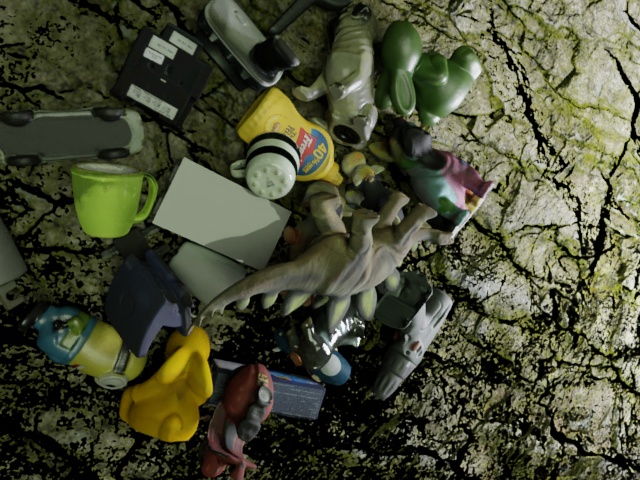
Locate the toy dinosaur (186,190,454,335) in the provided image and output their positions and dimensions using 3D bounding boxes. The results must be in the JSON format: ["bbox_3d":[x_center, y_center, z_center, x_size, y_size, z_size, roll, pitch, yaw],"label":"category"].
[{"bbox_3d":[0.030,0.035,0.792,0.471,0.105,0.198,-6,117,-35],"label":"toy dinosaur"}]

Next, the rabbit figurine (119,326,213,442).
[{"bbox_3d":[-0.220,0.206,0.813,0.122,0.162,0.173,23,71,-13],"label":"rabbit figurine"}]

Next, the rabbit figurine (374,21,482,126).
[{"bbox_3d":[0.155,-0.282,0.903,0.170,0.121,0.159,33,92,-32],"label":"rabbit figurine"}]

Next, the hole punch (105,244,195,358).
[{"bbox_3d":[-0.247,0.088,0.763,0.092,0.142,0.115,-23,142,-33],"label":"hole punch"}]

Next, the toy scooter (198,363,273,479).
[{"bbox_3d":[-0.118,0.278,0.795,0.075,0.135,0.184,29,84,-22],"label":"toy scooter"}]

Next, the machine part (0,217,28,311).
[{"bbox_3d":[-0.459,-0.017,0.701,0.079,0.079,0.243,-24,107,-19],"label":"machine part"}]

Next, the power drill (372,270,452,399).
[{"bbox_3d":[0.152,0.162,0.953,0.232,0.086,0.207,-50,141,-17],"label":"power drill"}]

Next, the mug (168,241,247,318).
[{"bbox_3d":[-0.187,0.059,0.835,0.107,0.081,0.109,39,87,-12],"label":"mug"}]

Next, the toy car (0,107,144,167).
[{"bbox_3d":[-0.349,-0.144,0.743,0.202,0.056,0.073,-8,108,-21],"label":"toy car"}]

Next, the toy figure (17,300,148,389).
[{"bbox_3d":[-0.336,0.147,0.778,0.180,0.082,0.089,40,83,-21],"label":"toy figure"}]

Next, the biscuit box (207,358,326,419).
[{"bbox_3d":[-0.093,0.254,0.910,0.202,0.059,0.062,18,90,-24],"label":"biscuit box"}]

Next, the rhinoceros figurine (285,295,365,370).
[{"bbox_3d":[0.029,0.141,0.914,0.112,0.073,0.190,52,48,2],"label":"rhinoceros figurine"}]

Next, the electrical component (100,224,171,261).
[{"bbox_3d":[-0.280,0.016,0.814,0.094,0.021,0.063,-30,109,-17],"label":"electrical component"}]

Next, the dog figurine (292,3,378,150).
[{"bbox_3d":[0.061,-0.268,0.888,0.190,0.121,0.172,-62,149,-22],"label":"dog figurine"}]

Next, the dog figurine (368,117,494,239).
[{"bbox_3d":[0.191,-0.117,0.961,0.219,0.191,0.108,43,82,12],"label":"dog figurine"}]

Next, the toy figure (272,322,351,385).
[{"bbox_3d":[-0.014,0.199,0.940,0.154,0.058,0.064,37,44,-22],"label":"toy figure"}]

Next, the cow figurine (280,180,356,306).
[{"bbox_3d":[-0.002,-0.003,0.889,0.127,0.086,0.194,-24,126,-57],"label":"cow figurine"}]

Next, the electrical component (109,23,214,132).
[{"bbox_3d":[-0.224,-0.241,0.781,0.115,0.058,0.134,29,86,-26],"label":"electrical component"}]

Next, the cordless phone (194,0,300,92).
[{"bbox_3d":[-0.100,-0.283,0.759,0.089,0.184,0.146,-44,112,-7],"label":"cordless phone"}]

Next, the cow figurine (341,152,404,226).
[{"bbox_3d":[0.092,-0.072,0.921,0.068,0.098,0.167,-33,110,-9],"label":"cow figurine"}]
